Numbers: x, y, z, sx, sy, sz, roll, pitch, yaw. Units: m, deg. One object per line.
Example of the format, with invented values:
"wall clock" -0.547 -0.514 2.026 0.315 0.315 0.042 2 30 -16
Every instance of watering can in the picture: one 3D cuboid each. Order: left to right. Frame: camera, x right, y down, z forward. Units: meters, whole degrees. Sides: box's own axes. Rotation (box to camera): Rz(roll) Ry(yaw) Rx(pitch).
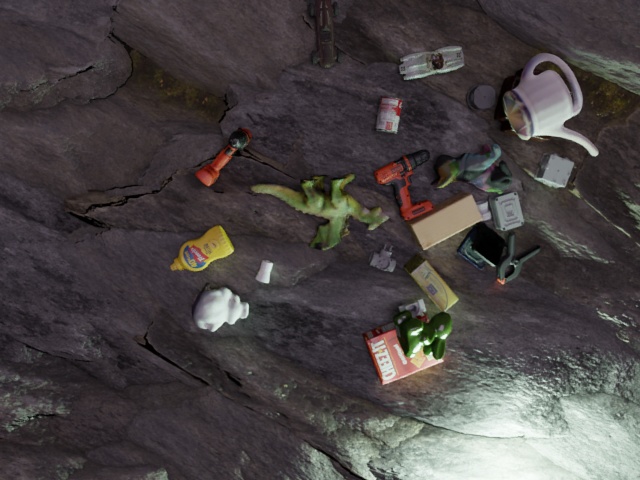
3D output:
"watering can" 0.669 -0.363 1.500 0.224 0.105 0.345 -27 99 0

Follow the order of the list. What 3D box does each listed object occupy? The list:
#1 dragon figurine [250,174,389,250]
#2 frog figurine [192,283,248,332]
"dragon figurine" 0.005 -0.079 1.565 0.410 0.124 0.239 -6 107 -4
"frog figurine" -0.302 0.213 1.562 0.159 0.121 0.139 20 77 3
